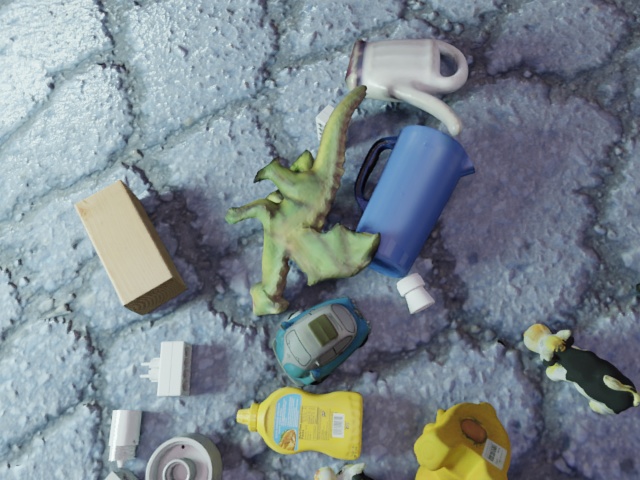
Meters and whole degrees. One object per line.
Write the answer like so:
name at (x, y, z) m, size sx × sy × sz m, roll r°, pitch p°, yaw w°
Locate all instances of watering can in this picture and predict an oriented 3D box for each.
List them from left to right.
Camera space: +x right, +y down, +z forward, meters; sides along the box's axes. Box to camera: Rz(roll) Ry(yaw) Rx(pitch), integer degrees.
watering can at (0.154, -0.290, 0.930) m, size 0.224 × 0.101 × 0.356 m, roll 2°, pitch 41°, yaw 10°

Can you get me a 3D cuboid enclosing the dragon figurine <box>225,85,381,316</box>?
dragon figurine at (0.003, -0.042, 0.842) m, size 0.408 × 0.121 × 0.246 m, roll -48°, pitch 66°, yaw 9°
